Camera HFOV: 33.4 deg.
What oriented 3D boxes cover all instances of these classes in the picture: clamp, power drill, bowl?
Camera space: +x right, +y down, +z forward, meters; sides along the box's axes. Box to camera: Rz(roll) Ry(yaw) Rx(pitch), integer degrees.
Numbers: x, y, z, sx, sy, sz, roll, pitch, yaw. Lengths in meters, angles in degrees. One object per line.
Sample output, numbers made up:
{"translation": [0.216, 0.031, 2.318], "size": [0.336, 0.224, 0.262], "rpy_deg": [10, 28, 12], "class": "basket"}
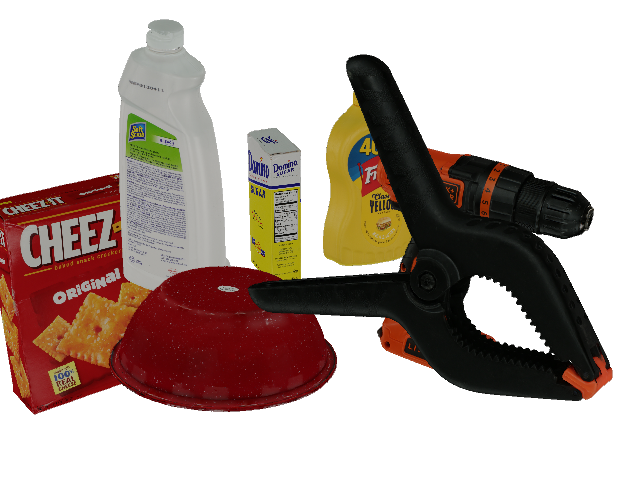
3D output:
{"translation": [0.063, 0.008, 0.566], "size": [0.210, 0.165, 0.036], "rpy_deg": [29, 26, 25], "class": "clamp"}
{"translation": [0.126, 0.021, 0.895], "size": [0.185, 0.188, 0.057], "rpy_deg": [19, 25, 29], "class": "power drill"}
{"translation": [-0.067, 0.059, 0.750], "size": [0.162, 0.055, 0.162], "rpy_deg": [3, 19, -1], "class": "bowl"}

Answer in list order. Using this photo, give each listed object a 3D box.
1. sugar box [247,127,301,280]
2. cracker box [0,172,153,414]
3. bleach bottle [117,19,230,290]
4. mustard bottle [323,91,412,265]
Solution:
{"translation": [-0.057, -0.039, 1.298], "size": [0.048, 0.176, 0.093], "rpy_deg": [-11, 26, -18], "class": "sugar box"}
{"translation": [-0.244, 0.052, 1.101], "size": [0.163, 0.214, 0.072], "rpy_deg": [-16, 27, -31], "class": "cracker box"}
{"translation": [-0.130, -0.071, 0.951], "size": [0.103, 0.251, 0.068], "rpy_deg": [14, 33, 14], "class": "bleach bottle"}
{"translation": [0.051, -0.074, 1.072], "size": [0.096, 0.192, 0.058], "rpy_deg": [-9, 19, -30], "class": "mustard bottle"}
